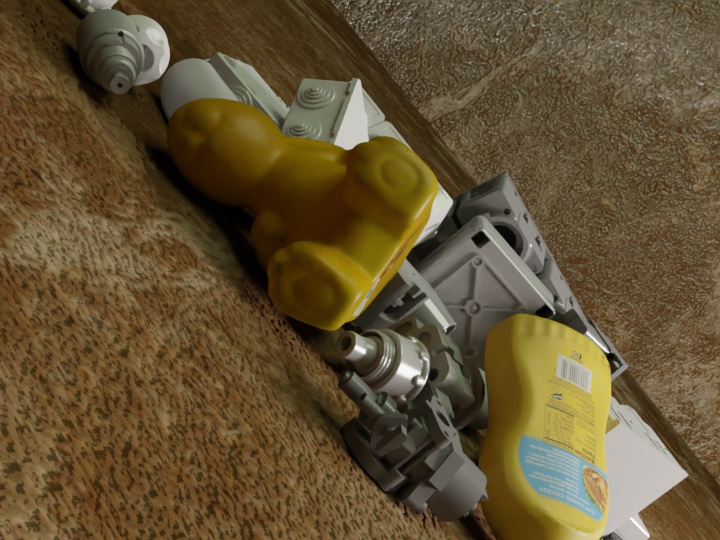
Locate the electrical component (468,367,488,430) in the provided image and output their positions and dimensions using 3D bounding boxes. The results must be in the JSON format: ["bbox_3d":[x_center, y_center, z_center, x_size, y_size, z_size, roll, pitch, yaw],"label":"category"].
[{"bbox_3d":[0.093,0.104,0.856,0.081,0.043,0.043,37,17,-47],"label":"electrical component"}]

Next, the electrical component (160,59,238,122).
[{"bbox_3d":[-0.102,-0.106,0.786,0.079,0.043,0.077,36,18,-51],"label":"electrical component"}]

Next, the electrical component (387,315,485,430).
[{"bbox_3d":[0.050,0.077,0.738,0.057,0.058,0.078,39,26,-43],"label":"electrical component"}]

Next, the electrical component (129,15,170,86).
[{"bbox_3d":[-0.155,-0.156,0.746,0.043,0.043,0.062,44,12,-28],"label":"electrical component"}]

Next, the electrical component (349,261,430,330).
[{"bbox_3d":[0.000,0.000,0.801,0.089,0.056,0.050,56,13,27],"label":"electrical component"}]

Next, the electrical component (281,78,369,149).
[{"bbox_3d":[-0.029,-0.091,0.843,0.099,0.048,0.099,81,21,-50],"label":"electrical component"}]

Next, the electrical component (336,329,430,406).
[{"bbox_3d":[0.011,0.058,0.692,0.062,0.048,0.048,31,21,-41],"label":"electrical component"}]

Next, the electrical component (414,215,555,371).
[{"bbox_3d":[0.103,0.026,0.980,0.108,0.109,0.056,48,14,-9],"label":"electrical component"}]

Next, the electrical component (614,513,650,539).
[{"bbox_3d":[0.236,0.207,0.986,0.083,0.076,0.047,45,12,-23],"label":"electrical component"}]

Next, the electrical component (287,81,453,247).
[{"bbox_3d":[-0.001,-0.085,0.942,0.150,0.089,0.061,53,-29,16],"label":"electrical component"}]

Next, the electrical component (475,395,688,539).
[{"bbox_3d":[0.180,0.154,0.866,0.186,0.105,0.060,35,18,-52],"label":"electrical component"}]

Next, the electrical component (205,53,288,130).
[{"bbox_3d":[-0.092,-0.125,0.872,0.099,0.048,0.100,50,12,7],"label":"electrical component"}]

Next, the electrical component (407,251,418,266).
[{"bbox_3d":[0.047,-0.023,1.090,0.081,0.043,0.043,37,17,-48],"label":"electrical component"}]

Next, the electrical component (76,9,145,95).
[{"bbox_3d":[-0.156,-0.134,0.677,0.040,0.040,0.078,41,14,-38],"label":"electrical component"}]

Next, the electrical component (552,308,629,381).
[{"bbox_3d":[0.170,0.097,0.970,0.063,0.121,0.078,41,14,-27],"label":"electrical component"}]

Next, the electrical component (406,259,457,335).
[{"bbox_3d":[0.046,0.030,0.913,0.077,0.043,0.079,53,11,15],"label":"electrical component"}]

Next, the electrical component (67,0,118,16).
[{"bbox_3d":[-0.184,-0.214,0.771,0.048,0.062,0.048,47,12,-13],"label":"electrical component"}]

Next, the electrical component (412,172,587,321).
[{"bbox_3d":[0.136,0.016,1.044,0.186,0.105,0.060,59,22,-14],"label":"electrical component"}]
